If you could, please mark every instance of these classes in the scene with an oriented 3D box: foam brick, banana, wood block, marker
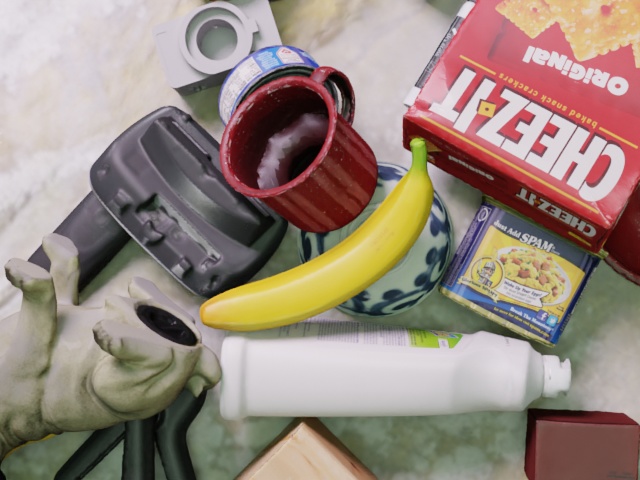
[{"bbox_3d":[0.196,0.158,0.805,0.078,0.051,0.053,3,92,2],"label":"foam brick"},{"bbox_3d":[0.009,0.012,0.744,0.198,0.037,0.069,-39,110,4],"label":"banana"},{"bbox_3d":[0.031,0.233,0.790,0.090,0.091,0.206,-45,89,1],"label":"wood block"},{"bbox_3d":[0.103,-0.152,0.822,0.020,0.020,0.121,31,91,1],"label":"marker"}]

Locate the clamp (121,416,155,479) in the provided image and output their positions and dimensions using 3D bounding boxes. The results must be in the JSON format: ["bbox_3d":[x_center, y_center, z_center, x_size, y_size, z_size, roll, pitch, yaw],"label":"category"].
[{"bbox_3d":[-0.156,0.234,0.789,0.165,0.036,0.210,-28,84,10],"label":"clamp"}]

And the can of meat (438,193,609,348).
[{"bbox_3d":[0.150,0.023,0.803,0.102,0.057,0.084,27,93,1],"label":"can of meat"}]

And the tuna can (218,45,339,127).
[{"bbox_3d":[-0.032,-0.101,0.794,0.086,0.086,0.034,-34,48,1],"label":"tuna can"}]

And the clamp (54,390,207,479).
[{"bbox_3d":[-0.123,0.140,0.819,0.120,0.039,0.171,22,93,1],"label":"clamp"}]

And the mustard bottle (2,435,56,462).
[{"bbox_3d":[-0.234,0.113,0.812,0.191,0.058,0.096,-34,83,1],"label":"mustard bottle"}]

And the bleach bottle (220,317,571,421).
[{"bbox_3d":[0.057,0.096,0.782,0.251,0.102,0.068,3,103,2],"label":"bleach bottle"}]

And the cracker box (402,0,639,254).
[{"bbox_3d":[0.182,-0.125,0.761,0.164,0.072,0.213,30,79,14],"label":"cracker box"}]

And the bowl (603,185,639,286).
[{"bbox_3d":[0.278,-0.039,0.800,0.162,0.055,0.162,0,91,2],"label":"bowl"}]

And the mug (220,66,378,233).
[{"bbox_3d":[-0.006,-0.066,0.759,0.093,0.081,0.117,11,73,35],"label":"mug"}]
